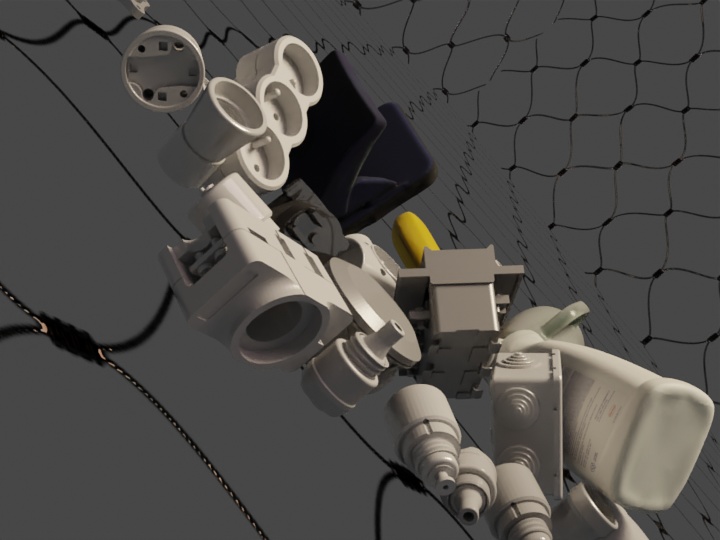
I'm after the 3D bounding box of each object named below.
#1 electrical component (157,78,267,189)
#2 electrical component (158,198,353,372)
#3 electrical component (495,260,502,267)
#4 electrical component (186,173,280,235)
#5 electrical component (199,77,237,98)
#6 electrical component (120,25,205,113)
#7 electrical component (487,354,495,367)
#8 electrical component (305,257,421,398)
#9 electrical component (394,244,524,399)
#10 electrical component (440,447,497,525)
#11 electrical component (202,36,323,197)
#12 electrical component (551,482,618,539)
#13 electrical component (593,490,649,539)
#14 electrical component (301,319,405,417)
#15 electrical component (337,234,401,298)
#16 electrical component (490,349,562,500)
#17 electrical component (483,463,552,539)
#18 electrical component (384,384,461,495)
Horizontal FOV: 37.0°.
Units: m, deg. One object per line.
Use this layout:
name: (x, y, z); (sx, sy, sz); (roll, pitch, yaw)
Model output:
electrical component: (-0.094, -0.081, 0.659); (0.044, 0.065, 0.044); (33, 34, -26)
electrical component: (-0.051, 0.013, 0.558); (0.089, 0.050, 0.055); (33, 20, -50)
electrical component: (0.123, 0.015, 1.121); (0.043, 0.062, 0.043); (46, 13, -14)
electrical component: (-0.067, -0.021, 0.631); (0.078, 0.040, 0.040); (48, 12, -2)
electrical component: (-0.085, -0.124, 0.829); (0.081, 0.064, 0.042); (41, 13, -30)
electrical component: (-0.133, -0.138, 0.731); (0.055, 0.055, 0.047); (44, 10, -19)
electrical component: (0.094, 0.062, 0.921); (0.045, 0.045, 0.055); (49, 12, 0)
electrical component: (-0.005, 0.036, 0.644); (0.080, 0.051, 0.080); (46, 13, -13)
electrical component: (0.061, 0.040, 0.717); (0.121, 0.079, 0.063); (95, -8, -63)
electrical component: (0.064, 0.130, 0.634); (0.035, 0.035, 0.061); (47, 14, -8)
electrical component: (-0.080, -0.099, 0.745); (0.052, 0.074, 0.138); (48, 41, -31)
electrical component: (0.152, 0.179, 0.760); (0.040, 0.046, 0.040); (46, 13, -13)
electrical component: (0.191, 0.204, 0.825); (0.077, 0.044, 0.079); (47, 12, -7)
electrical component: (-0.002, 0.051, 0.588); (0.035, 0.061, 0.035); (46, 13, -13)
electrical component: (0.000, 0.000, 0.786); (0.077, 0.044, 0.079); (35, 18, -46)
electrical component: (0.119, 0.108, 0.770); (0.100, 0.048, 0.099); (-40, 129, -78)
electrical component: (0.100, 0.155, 0.667); (0.040, 0.040, 0.078); (41, 14, -32)
electrical component: (0.040, 0.101, 0.628); (0.040, 0.040, 0.078); (41, 14, -30)
